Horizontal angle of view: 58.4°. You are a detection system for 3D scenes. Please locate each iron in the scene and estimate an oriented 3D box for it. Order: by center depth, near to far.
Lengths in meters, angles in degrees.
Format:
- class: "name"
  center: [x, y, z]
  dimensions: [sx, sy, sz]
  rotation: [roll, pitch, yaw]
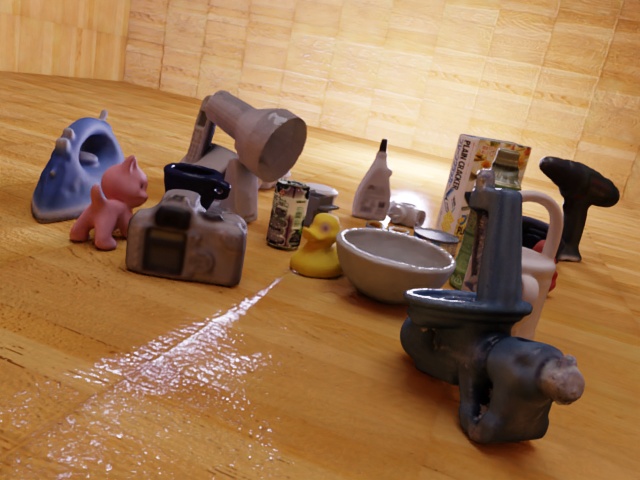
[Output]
- class: "iron"
  center: [-0.377, -0.126, 0.898]
  dimensions: [0.119, 0.141, 0.258]
  rotation: [10, 16, -7]

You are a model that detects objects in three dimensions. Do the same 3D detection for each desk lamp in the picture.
- class: "desk lamp"
  center: [-0.136, -0.137, 0.977]
  dimensions: [0.202, 0.213, 0.118]
  rotation: [20, 18, 27]

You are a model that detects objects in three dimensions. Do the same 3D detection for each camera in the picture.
- class: "camera"
  center: [-0.165, -0.015, 0.746]
  dimensions: [0.143, 0.101, 0.136]
  rotation: [10, 16, -7]

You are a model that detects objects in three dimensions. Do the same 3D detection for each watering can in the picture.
- class: "watering can"
  center: [0.228, 0.031, 0.699]
  dimensions: [0.101, 0.194, 0.172]
  rotation: [4, 18, -24]

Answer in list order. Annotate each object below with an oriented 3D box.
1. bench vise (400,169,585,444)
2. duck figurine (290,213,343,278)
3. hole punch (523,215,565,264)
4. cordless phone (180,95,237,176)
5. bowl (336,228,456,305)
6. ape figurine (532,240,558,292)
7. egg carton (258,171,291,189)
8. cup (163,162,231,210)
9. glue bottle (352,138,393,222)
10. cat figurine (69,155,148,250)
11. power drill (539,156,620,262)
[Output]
- class: "bench vise"
  center: [0.168, 0.056, 0.524]
  dimensions: [0.122, 0.220, 0.206]
  rotation: [-3, 21, -41]
- class: "duck figurine"
  center: [0.008, 0.003, 0.834]
  dimensions: [0.077, 0.086, 0.105]
  rotation: [25, 21, 39]
- class: "hole punch"
  center: [0.428, -0.004, 1.149]
  dimensions: [0.108, 0.091, 0.101]
  rotation: [25, 20, 38]
- class: "cordless phone"
  center: [-0.224, -0.202, 1.189]
  dimensions: [0.094, 0.185, 0.147]
  rotation: [-5, 23, -45]
- class: "bowl"
  center: [0.096, 0.043, 0.782]
  dimensions: [0.167, 0.075, 0.167]
  rotation: [11, 16, -3]
- class: "ape figurine"
  center: [0.353, 0.045, 0.927]
  dimensions: [0.078, 0.092, 0.076]
  rotation: [8, 16, -12]
- class: "egg carton"
  center: [-0.139, -0.159, 1.313]
  dimensions: [0.107, 0.069, 0.151]
  rotation: [19, 18, 25]
- class: "cup"
  center: [-0.193, -0.063, 0.901]
  dimensions: [0.117, 0.095, 0.092]
  rotation: [19, 17, 23]
- class: "glue bottle"
  center: [0.120, -0.128, 1.205]
  dimensions: [0.078, 0.173, 0.037]
  rotation: [9, 16, -8]
- class: "cat figurine"
  center: [-0.280, -0.060, 0.786]
  dimensions: [0.067, 0.118, 0.128]
  rotation: [14, 16, 7]
- class: "power drill"
  center: [0.527, -0.064, 1.212]
  dimensions: [0.230, 0.208, 0.075]
  rotation: [3, 18, -28]
